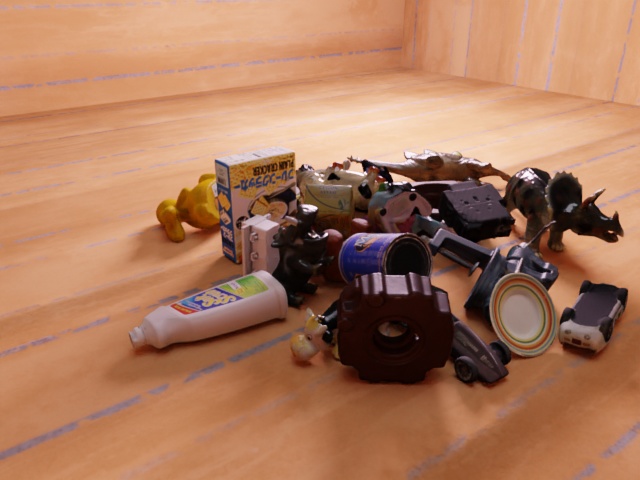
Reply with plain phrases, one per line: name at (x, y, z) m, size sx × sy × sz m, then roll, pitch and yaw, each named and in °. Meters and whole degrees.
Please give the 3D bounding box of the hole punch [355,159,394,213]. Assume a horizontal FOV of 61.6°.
hole punch at (0.124, -0.122, 1.329) m, size 0.092 × 0.142 × 0.116 m, roll -37°, pitch 45°, yaw -21°

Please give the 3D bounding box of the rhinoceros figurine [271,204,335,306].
rhinoceros figurine at (-0.037, 0.026, 0.958) m, size 0.112 × 0.190 × 0.073 m, roll 31°, pitch 32°, yaw 18°

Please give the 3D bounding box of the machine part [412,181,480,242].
machine part at (0.280, -0.065, 1.247) m, size 0.201 × 0.087 × 0.201 m, roll -4°, pitch 26°, yaw -5°

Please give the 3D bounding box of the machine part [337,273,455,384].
machine part at (0.105, 0.128, 0.762) m, size 0.179 × 0.179 × 0.056 m, roll 0°, pitch 29°, yaw 2°

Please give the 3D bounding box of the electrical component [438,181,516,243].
electrical component at (0.304, -0.060, 1.070) m, size 0.115 × 0.058 × 0.134 m, roll -10°, pitch 48°, yaw -14°

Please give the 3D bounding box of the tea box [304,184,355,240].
tea box at (0.024, -0.057, 1.149) m, size 0.098 × 0.068 × 0.169 m, roll 3°, pitch -18°, yaw 5°

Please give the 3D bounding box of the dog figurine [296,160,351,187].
dog figurine at (-0.023, -0.135, 1.407) m, size 0.191 × 0.121 × 0.172 m, roll 0°, pitch 18°, yaw 35°

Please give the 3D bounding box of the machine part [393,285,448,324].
machine part at (0.160, 0.105, 0.955) m, size 0.139 × 0.039 × 0.084 m, roll -18°, pitch 36°, yaw -35°

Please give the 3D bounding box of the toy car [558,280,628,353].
toy car at (0.458, 0.122, 0.896) m, size 0.074 × 0.056 × 0.202 m, roll 12°, pitch 27°, yaw 37°

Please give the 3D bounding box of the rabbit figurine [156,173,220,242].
rabbit figurine at (-0.312, -0.063, 1.258) m, size 0.173 × 0.121 × 0.162 m, roll -6°, pitch 32°, yaw 21°

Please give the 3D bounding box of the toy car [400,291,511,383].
toy car at (0.208, 0.144, 0.840) m, size 0.089 × 0.053 × 0.202 m, roll -12°, pitch 34°, yaw -29°

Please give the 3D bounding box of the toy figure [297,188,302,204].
toy figure at (-0.119, -0.076, 1.285) m, size 0.082 × 0.089 × 0.180 m, roll 41°, pitch 50°, yaw 11°

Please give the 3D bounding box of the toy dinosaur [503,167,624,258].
toy dinosaur at (0.476, -0.090, 1.177) m, size 0.131 × 0.192 × 0.405 m, roll -2°, pitch 27°, yaw -9°

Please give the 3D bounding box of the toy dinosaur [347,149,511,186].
toy dinosaur at (0.315, -0.200, 1.515) m, size 0.472 × 0.105 × 0.199 m, roll 7°, pitch 18°, yaw -6°

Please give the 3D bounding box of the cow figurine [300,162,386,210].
cow figurine at (0.041, -0.112, 1.248) m, size 0.195 × 0.085 × 0.127 m, roll 11°, pitch 69°, yaw 26°

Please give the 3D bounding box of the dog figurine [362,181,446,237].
dog figurine at (0.141, -0.052, 1.107) m, size 0.108 × 0.191 × 0.219 m, roll -42°, pitch 26°, yaw -5°

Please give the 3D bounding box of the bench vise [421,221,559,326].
bench vise at (0.296, 0.041, 0.964) m, size 0.241 × 0.128 × 0.223 m, roll 29°, pitch 55°, yaw 14°

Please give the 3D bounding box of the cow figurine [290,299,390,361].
cow figurine at (0.033, 0.128, 0.839) m, size 0.167 × 0.098 × 0.068 m, roll -14°, pitch 34°, yaw -29°

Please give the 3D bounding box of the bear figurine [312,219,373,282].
bear figurine at (-0.003, 0.001, 1.075) m, size 0.120 × 0.131 × 0.196 m, roll -20°, pitch 38°, yaw -36°
